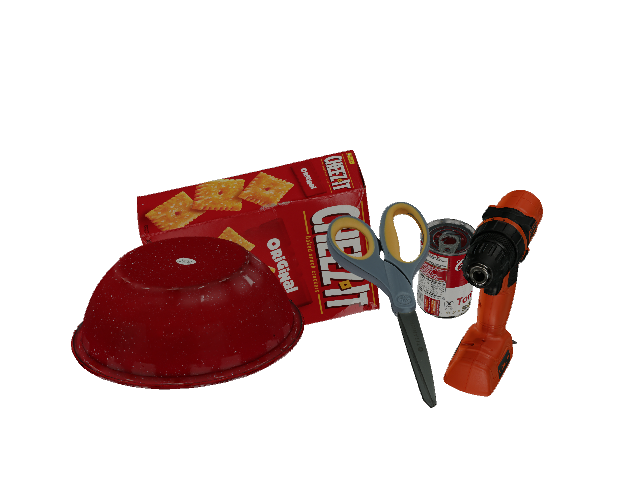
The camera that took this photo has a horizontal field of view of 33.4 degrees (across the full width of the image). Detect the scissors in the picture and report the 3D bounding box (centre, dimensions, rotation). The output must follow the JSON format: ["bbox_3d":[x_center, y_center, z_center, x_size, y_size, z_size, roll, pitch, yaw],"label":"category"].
[{"bbox_3d":[0.047,0.044,0.855,0.096,0.201,0.016,5,-42,3],"label":"scissors"}]

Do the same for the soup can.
[{"bbox_3d":[0.150,0.035,1.275,0.068,0.102,0.068,0,38,0],"label":"soup can"}]

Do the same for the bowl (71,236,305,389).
[{"bbox_3d":[-0.092,0.039,0.733,0.162,0.055,0.162,-2,22,1],"label":"bowl"}]

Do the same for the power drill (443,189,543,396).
[{"bbox_3d":[0.170,0.058,1.063,0.057,0.188,0.184,18,29,18],"label":"power drill"}]

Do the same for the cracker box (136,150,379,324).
[{"bbox_3d":[-0.056,0.015,1.043,0.213,0.164,0.072,-12,42,-2],"label":"cracker box"}]
